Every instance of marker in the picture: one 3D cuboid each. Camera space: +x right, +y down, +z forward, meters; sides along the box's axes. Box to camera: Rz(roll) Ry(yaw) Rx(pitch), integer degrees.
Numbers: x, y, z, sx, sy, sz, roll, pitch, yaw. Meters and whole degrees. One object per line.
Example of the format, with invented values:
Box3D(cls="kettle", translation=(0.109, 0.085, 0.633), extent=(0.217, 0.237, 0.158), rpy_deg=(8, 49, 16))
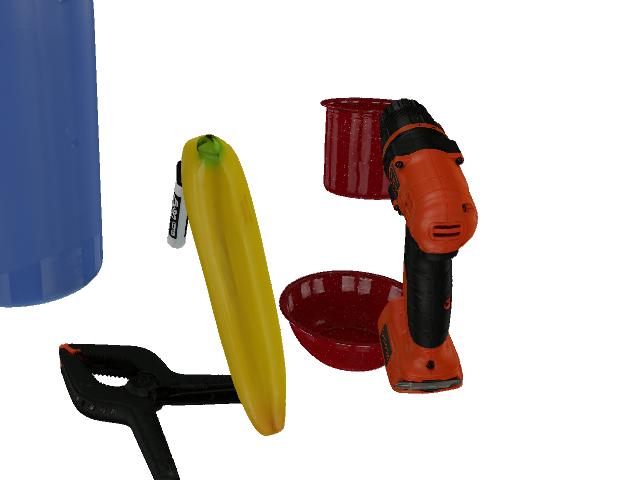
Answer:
Box3D(cls="marker", translation=(-0.140, -0.037, 1.074), extent=(0.020, 0.020, 0.121), rpy_deg=(0, -40, -14))

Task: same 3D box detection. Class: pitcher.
Box3D(cls="pitcher", translation=(-0.212, -0.079, 0.686), extent=(0.149, 0.243, 0.145), rpy_deg=(-4, 26, -8))

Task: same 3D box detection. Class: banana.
Box3D(cls="banana", translation=(-0.050, 0.018, 0.602), extent=(0.037, 0.198, 0.069), rpy_deg=(-8, 31, 6))

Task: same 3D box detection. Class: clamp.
Box3D(cls="clamp", translation=(-0.149, 0.138, 0.974), extent=(0.210, 0.036, 0.164), rpy_deg=(25, 37, 31))

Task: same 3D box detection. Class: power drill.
Box3D(cls="power drill", translation=(0.072, 0.004, 0.798), extent=(0.057, 0.188, 0.184), rpy_deg=(-4, 31, -2))

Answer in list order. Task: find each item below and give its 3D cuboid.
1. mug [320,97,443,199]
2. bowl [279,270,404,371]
Box3D(cls="mug", translation=(0.057, -0.084, 0.973), extent=(0.117, 0.081, 0.093), rpy_deg=(1, 14, -6))
Box3D(cls="bowl", translation=(0.035, 0.092, 1.133), extent=(0.162, 0.055, 0.162), rpy_deg=(4, 26, -2))
